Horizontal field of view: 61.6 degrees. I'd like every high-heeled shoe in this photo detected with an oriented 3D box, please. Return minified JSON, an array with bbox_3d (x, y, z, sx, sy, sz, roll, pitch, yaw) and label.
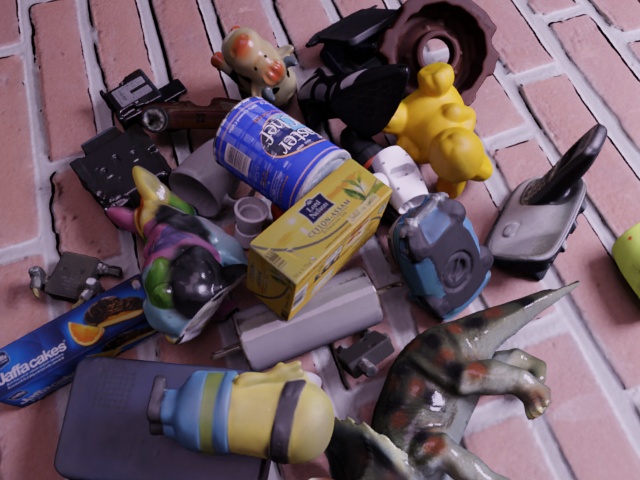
[{"bbox_3d":[0.045,-0.212,0.724,0.086,0.249,0.145,28,64,-29],"label":"high-heeled shoe"}]

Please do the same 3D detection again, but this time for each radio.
[{"bbox_3d":[-0.162,0.207,0.597,0.230,0.073,0.131,4,64,5],"label":"radio"}]

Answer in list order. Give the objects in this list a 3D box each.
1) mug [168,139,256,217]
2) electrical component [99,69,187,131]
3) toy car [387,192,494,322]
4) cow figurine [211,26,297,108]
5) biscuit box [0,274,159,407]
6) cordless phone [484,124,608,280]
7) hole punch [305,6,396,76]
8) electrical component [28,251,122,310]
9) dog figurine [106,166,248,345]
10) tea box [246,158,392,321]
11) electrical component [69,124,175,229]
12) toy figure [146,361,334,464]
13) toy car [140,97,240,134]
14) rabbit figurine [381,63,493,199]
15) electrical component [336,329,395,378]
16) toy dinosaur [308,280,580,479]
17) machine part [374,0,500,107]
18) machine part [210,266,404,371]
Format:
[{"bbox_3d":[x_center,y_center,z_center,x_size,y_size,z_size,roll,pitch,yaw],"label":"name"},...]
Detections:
[{"bbox_3d":[-0.135,-0.092,0.742,0.110,0.080,0.107,20,56,16],"label":"mug"},{"bbox_3d":[-0.266,-0.221,0.828,0.119,0.047,0.075,-32,68,-12],"label":"electrical component"},{"bbox_3d":[0.132,0.015,0.657,0.109,0.161,0.103,-44,32,-14],"label":"toy car"},{"bbox_3d":[-0.082,-0.235,0.752,0.127,0.195,0.085,35,95,11],"label":"cow figurine"},{"bbox_3d":[-0.289,0.122,0.649,0.203,0.059,0.063,-30,66,-12],"label":"biscuit box"},{"bbox_3d":[0.280,-0.042,0.644,0.089,0.184,0.146,31,68,11],"label":"cordless phone"},{"bbox_3d":[0.067,-0.303,0.847,0.142,0.092,0.116,-37,40,-12],"label":"hole punch"},{"bbox_3d":[-0.320,0.052,0.694,0.102,0.045,0.078,17,67,10],"label":"electrical component"},{"bbox_3d":[-0.185,0.007,0.648,0.219,0.191,0.108,40,110,12],"label":"dog figurine"},{"bbox_3d":[-0.001,-0.002,0.604,0.068,0.098,0.169,38,58,14],"label":"tea box"},{"bbox_3d":[-0.279,-0.098,0.762,0.115,0.058,0.134,-37,68,-17],"label":"electrical component"},{"bbox_3d":[-0.077,0.173,0.526,0.180,0.082,0.089,0,60,-2],"label":"toy figure"},{"bbox_3d":[-0.158,-0.179,0.777,0.202,0.089,0.053,0,99,4],"label":"toy car"},{"bbox_3d":[0.159,-0.123,0.706,0.122,0.162,0.173,-30,33,7],"label":"rabbit figurine"},{"bbox_3d":[0.055,0.130,0.621,0.063,0.094,0.021,-32,102,-12],"label":"electrical component"},{"bbox_3d":[0.130,0.174,0.584,0.192,0.131,0.405,27,61,14],"label":"toy dinosaur"},{"bbox_3d":[0.167,-0.269,0.781,0.179,0.056,0.179,-2,104,-7],"label":"machine part"},{"bbox_3d":[-0.014,0.094,0.645,0.243,0.079,0.079,-21,65,-9],"label":"machine part"}]
